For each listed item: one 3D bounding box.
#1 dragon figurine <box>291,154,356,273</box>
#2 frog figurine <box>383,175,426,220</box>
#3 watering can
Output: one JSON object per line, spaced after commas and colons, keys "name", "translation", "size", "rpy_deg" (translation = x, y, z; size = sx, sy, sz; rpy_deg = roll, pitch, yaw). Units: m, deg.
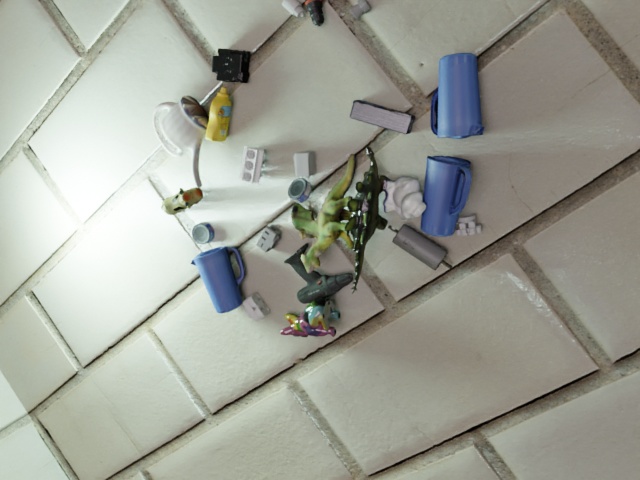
{"name": "dragon figurine", "translation": [0.005, -0.089, 1.768], "size": [0.242, 0.413, 0.121], "rpy_deg": [1, -7, 22]}
{"name": "frog figurine", "translation": [0.283, -0.130, 1.628], "size": [0.122, 0.137, 0.160], "rpy_deg": [11, 6, -43]}
{"name": "watering can", "translation": [-0.488, -0.385, 1.917], "size": [0.221, 0.349, 0.105], "rpy_deg": [-39, -6, 24]}
